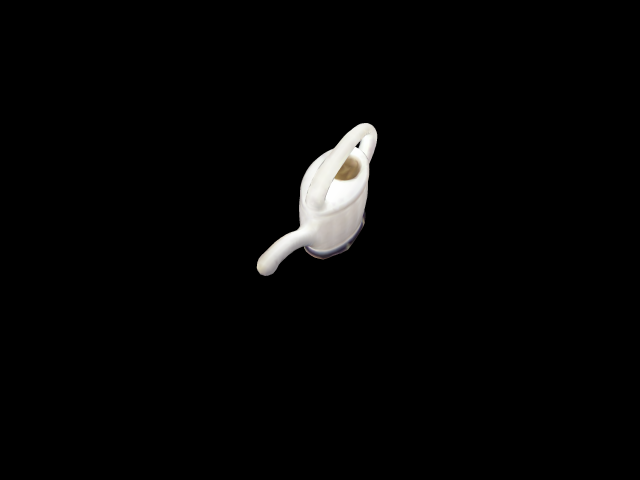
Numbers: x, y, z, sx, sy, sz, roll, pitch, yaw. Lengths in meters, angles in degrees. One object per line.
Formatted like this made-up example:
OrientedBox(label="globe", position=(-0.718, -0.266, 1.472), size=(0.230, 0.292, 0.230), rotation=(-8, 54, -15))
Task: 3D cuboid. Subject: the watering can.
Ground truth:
OrientedBox(label="watering can", position=(0.003, -0.043, 0.850), size=(0.104, 0.354, 0.219), rotation=(26, -29, 16))
